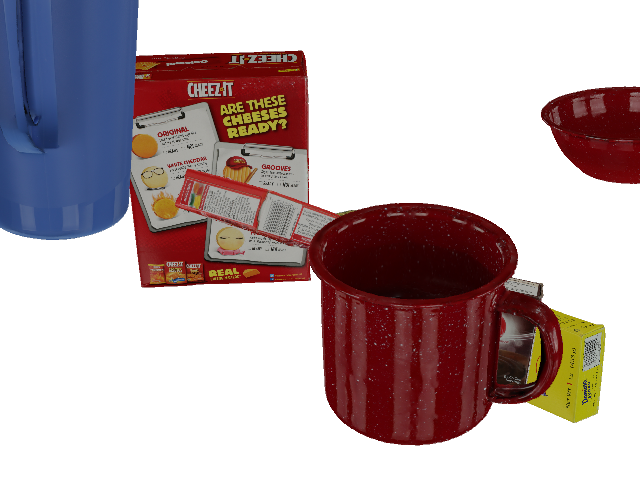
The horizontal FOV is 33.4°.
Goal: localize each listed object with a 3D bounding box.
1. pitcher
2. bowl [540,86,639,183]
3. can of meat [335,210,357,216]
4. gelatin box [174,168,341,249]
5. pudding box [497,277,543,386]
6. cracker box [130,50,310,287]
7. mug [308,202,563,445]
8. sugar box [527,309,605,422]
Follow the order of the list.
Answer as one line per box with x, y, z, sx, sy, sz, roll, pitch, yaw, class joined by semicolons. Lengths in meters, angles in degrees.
-0.195;-0.123;0.763;0.148;0.243;0.145;-20;35;-40;pitcher
0.283;-0.093;0.976;0.162;0.055;0.162;-4;24;2;bowl
0.043;0.028;1.224;0.057;0.084;0.102;-13;38;-18;can of meat
-0.039;-0.018;0.707;0.073;0.030;0.089;17;0;36;gelatin box
0.119;0.070;0.872;0.113;0.090;0.039;9;23;10;pudding box
-0.092;-0.063;0.982;0.164;0.214;0.072;-2;32;-2;cracker box
0.053;0.041;0.488;0.117;0.081;0.093;11;31;22;mug
0.199;0.108;1.074;0.048;0.093;0.177;-12;20;-41;sugar box
